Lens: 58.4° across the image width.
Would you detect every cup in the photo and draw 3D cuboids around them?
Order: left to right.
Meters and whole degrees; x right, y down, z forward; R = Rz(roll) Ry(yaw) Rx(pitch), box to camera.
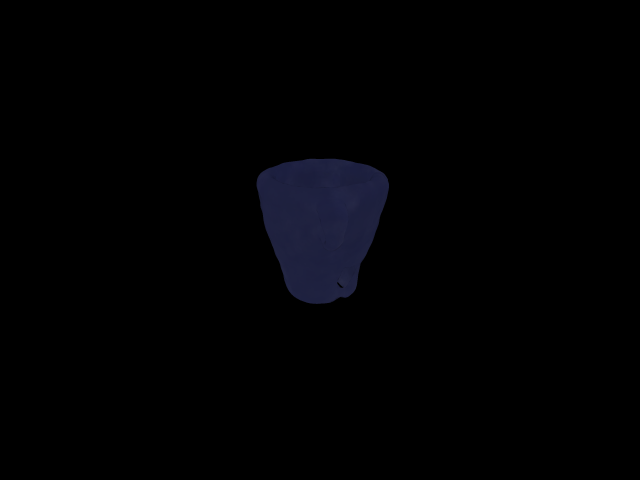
[{"bbox_3d":[0.004,0.001,0.400,0.092,0.095,0.117,-3,22,-7],"label":"cup"}]
